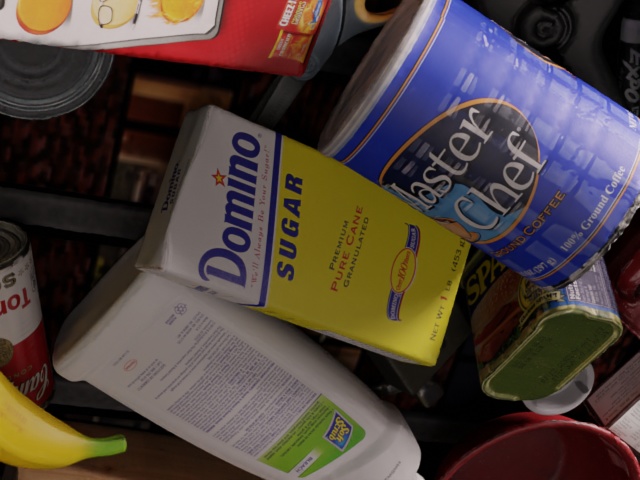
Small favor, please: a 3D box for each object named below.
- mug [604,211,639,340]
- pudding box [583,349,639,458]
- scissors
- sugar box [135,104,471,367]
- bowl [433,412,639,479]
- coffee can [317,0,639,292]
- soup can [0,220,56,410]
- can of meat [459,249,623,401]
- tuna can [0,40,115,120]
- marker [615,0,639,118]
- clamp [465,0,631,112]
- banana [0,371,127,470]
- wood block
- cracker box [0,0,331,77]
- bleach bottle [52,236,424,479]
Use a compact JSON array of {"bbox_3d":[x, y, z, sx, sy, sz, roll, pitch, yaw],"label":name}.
[{"bbox_3d":[0.212,0.019,0.654,0.081,0.093,0.117,-49,148,10],"label":"mug"},{"bbox_3d":[0.257,0.107,0.749,0.090,0.039,0.113,37,104,-26],"label":"pudding box"},{"bbox_3d":[-0.015,-0.116,0.577,0.202,0.016,0.096,-39,118,10],"label":"scissors"},{"bbox_3d":[-0.004,0.001,0.591,0.176,0.048,0.093,21,80,-26],"label":"sugar box"},{"bbox_3d":[0.140,0.176,0.752,0.162,0.055,0.162,-5,120,-9],"label":"bowl"},{"bbox_3d":[0.084,-0.052,0.545,0.140,0.102,0.103,31,109,-8],"label":"coffee can"},{"bbox_3d":[-0.189,0.047,0.600,0.068,0.068,0.102,-6,119,-9],"label":"soup can"},{"bbox_3d":[0.129,0.037,0.636,0.057,0.084,0.102,12,139,-19],"label":"can of meat"},{"bbox_3d":[-0.147,-0.105,0.543,0.086,0.034,0.086,-5,120,-10],"label":"tuna can"},{"bbox_3d":[0.183,-0.101,0.627,0.020,0.020,0.121,-8,120,-8],"label":"marker"},{"bbox_3d":[0.111,-0.116,0.592,0.164,0.036,0.210,-4,116,-1],"label":"clamp"},{"bbox_3d":[-0.176,0.058,0.551,0.069,0.037,0.197,-38,125,-18],"label":"banana"},{"bbox_3d":[-0.100,0.187,0.686,0.205,0.090,0.091,13,116,-19],"label":"wood block"},{"bbox_3d":[-0.075,-0.166,0.458,0.213,0.072,0.164,-1,122,-43],"label":"cracker box"},{"bbox_3d":[-0.032,0.104,0.652,0.250,0.068,0.103,40,104,-22],"label":"bleach bottle"}]
